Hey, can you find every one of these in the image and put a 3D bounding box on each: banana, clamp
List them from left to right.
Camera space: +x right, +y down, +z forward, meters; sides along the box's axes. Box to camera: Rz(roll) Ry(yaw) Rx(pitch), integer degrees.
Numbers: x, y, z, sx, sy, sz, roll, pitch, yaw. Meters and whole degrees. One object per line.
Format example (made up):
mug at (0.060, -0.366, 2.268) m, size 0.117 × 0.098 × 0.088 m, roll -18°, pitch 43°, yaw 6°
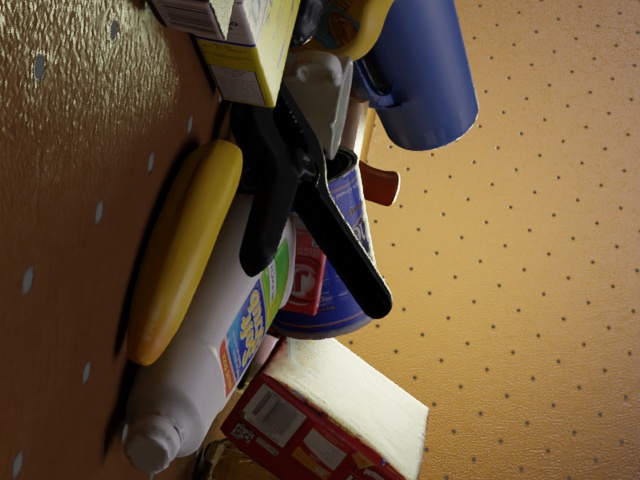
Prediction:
banana at (-0.077, -0.009, 0.657) m, size 0.197 × 0.037 × 0.070 m, roll -74°, pitch 173°, yaw -53°
clamp at (-0.026, -0.045, 0.768) m, size 0.164 × 0.036 × 0.210 m, roll 15°, pitch 49°, yaw -57°

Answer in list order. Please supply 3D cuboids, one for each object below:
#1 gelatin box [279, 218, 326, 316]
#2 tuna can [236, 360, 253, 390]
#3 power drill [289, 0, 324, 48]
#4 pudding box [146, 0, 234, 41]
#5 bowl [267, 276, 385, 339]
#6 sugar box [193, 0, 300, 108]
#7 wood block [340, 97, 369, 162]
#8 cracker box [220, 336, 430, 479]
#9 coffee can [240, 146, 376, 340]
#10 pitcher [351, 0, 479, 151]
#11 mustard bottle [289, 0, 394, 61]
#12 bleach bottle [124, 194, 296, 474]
gelatin box at (-0.040, 0.017, 0.858) m, size 0.030 × 0.089 × 0.073 m, roll -72°, pitch 172°, yaw -65°
tuna can at (-0.076, 0.085, 0.931) m, size 0.086 × 0.034 × 0.086 m, roll 12°, pitch 89°, yaw -85°
power drill at (-0.008, -0.264, 0.809) m, size 0.188 × 0.057 × 0.184 m, roll 98°, pitch 0°, yaw -66°
pudding box at (-0.060, -0.158, 0.497) m, size 0.113 × 0.039 × 0.090 m, roll 80°, pitch 22°, yaw -77°
bowl at (-0.012, 0.054, 1.164) m, size 0.055 × 0.162 × 0.162 m, roll 64°, pitch 9°, yaw -4°
sugar box at (-0.045, -0.154, 0.660) m, size 0.176 × 0.048 × 0.093 m, roll 83°, pitch 18°, yaw -79°
wood block at (-0.016, -0.040, 1.034) m, size 0.090 × 0.090 × 0.206 m, roll -52°, pitch 153°, yaw -78°
cracker box at (0.011, 0.163, 0.964) m, size 0.072 × 0.164 × 0.213 m, roll -53°, pitch 179°, yaw 12°
coffee can at (-0.006, 0.001, 0.925) m, size 0.102 × 0.103 × 0.140 m, roll -70°, pitch 152°, yaw -63°
pitcher at (0.083, -0.206, 1.118) m, size 0.242 × 0.149 × 0.145 m, roll 64°, pitch -2°, yaw -39°
mustard bottle at (0.020, -0.216, 0.956) m, size 0.058 × 0.096 × 0.192 m, roll -19°, pitch 150°, yaw -53°
bleach bottle at (-0.075, 0.068, 0.720) m, size 0.250 × 0.068 × 0.103 m, roll -68°, pitch 167°, yaw -57°
